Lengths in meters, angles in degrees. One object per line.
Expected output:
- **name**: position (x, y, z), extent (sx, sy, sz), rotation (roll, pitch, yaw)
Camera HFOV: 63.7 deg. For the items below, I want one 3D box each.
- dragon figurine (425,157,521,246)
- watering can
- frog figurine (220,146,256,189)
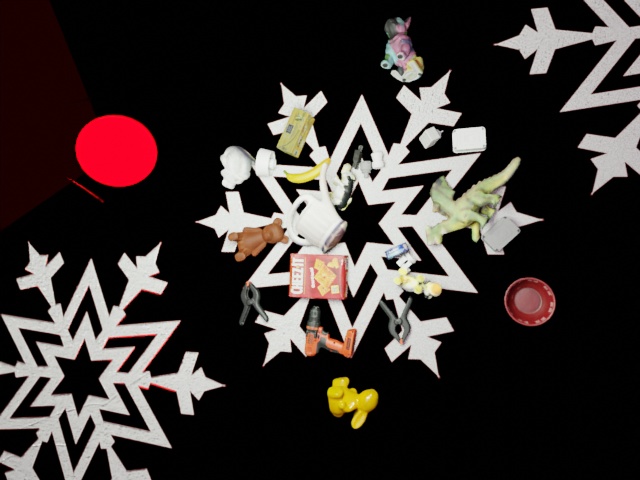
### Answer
- **dragon figurine**: position (0.502, -0.147, 1.809), extent (0.244, 0.121, 0.410), rotation (29, 91, 22)
- **watering can**: position (0.006, -0.095, 1.887), extent (0.225, 0.105, 0.341), rotation (39, 122, 9)
- **frog figurine**: position (-0.338, -0.284, 2.021), extent (0.137, 0.122, 0.160), rotation (41, 85, -6)
